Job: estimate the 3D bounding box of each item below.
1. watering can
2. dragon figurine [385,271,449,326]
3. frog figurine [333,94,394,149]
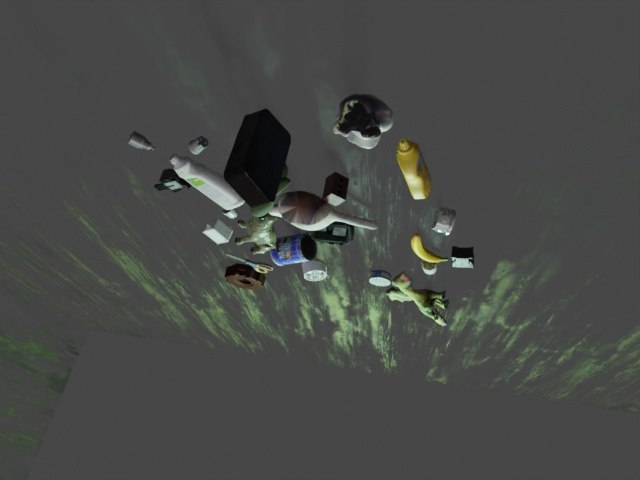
[{"bbox_3d":[0.005,-0.079,1.576,0.348,0.104,0.223,7,175,7],"label":"watering can"},{"bbox_3d":[0.390,0.246,2.114,0.244,0.124,0.402,18,156,28],"label":"dragon figurine"},{"bbox_3d":[0.109,-0.280,1.217,0.137,0.122,0.160,-11,-178,22],"label":"frog figurine"}]
